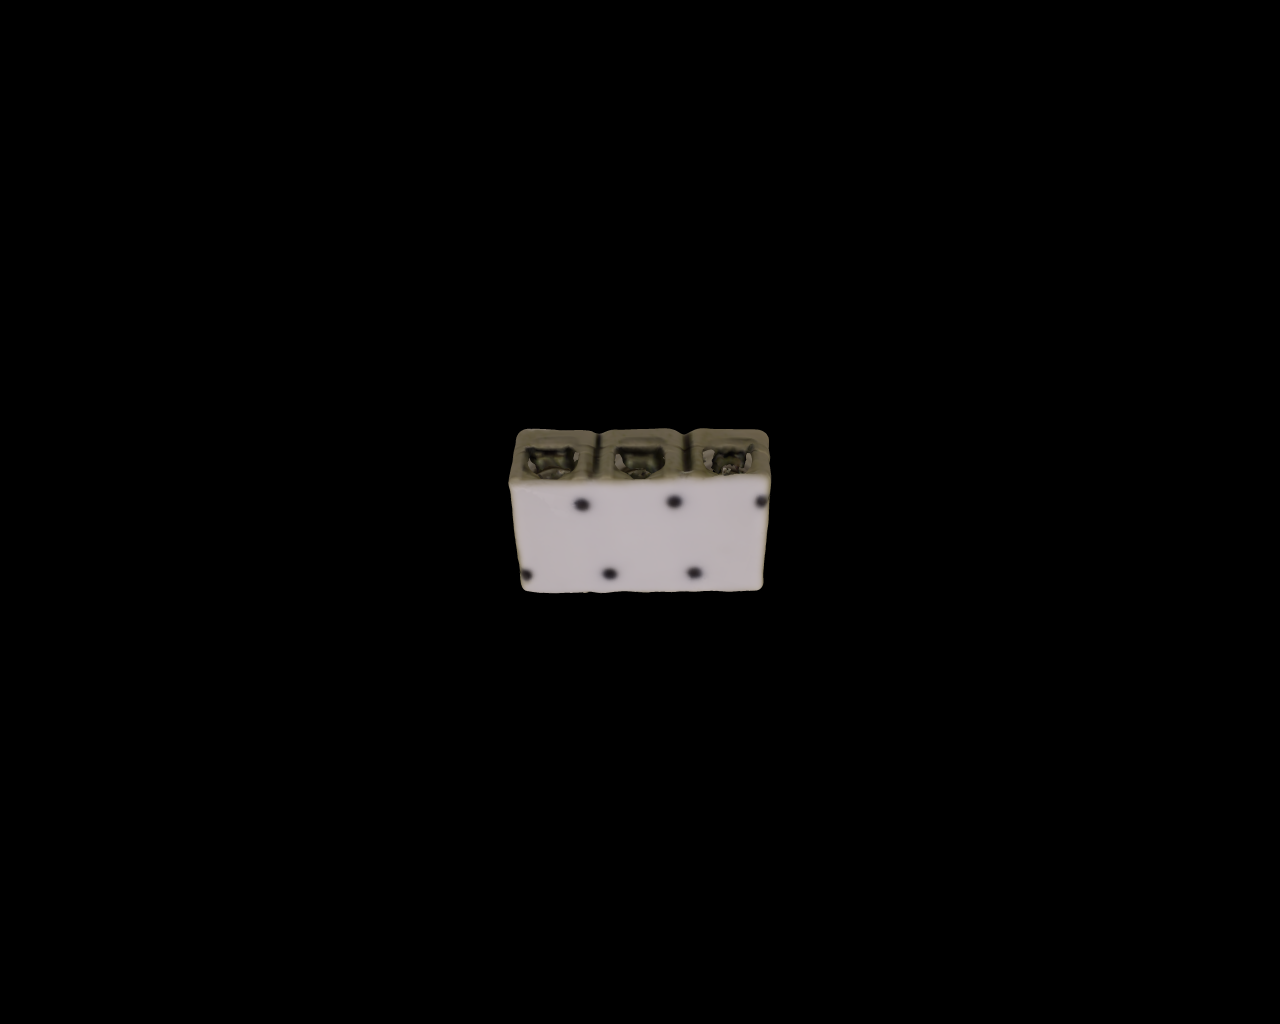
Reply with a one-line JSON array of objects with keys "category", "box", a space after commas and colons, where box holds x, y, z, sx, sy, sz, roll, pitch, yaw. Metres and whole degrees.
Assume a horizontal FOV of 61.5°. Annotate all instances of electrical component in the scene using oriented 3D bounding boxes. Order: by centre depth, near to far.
[{"category": "electrical component", "box": [0.001, -0.003, 0.650, 0.150, 0.089, 0.062, 0, 37, 0]}]
